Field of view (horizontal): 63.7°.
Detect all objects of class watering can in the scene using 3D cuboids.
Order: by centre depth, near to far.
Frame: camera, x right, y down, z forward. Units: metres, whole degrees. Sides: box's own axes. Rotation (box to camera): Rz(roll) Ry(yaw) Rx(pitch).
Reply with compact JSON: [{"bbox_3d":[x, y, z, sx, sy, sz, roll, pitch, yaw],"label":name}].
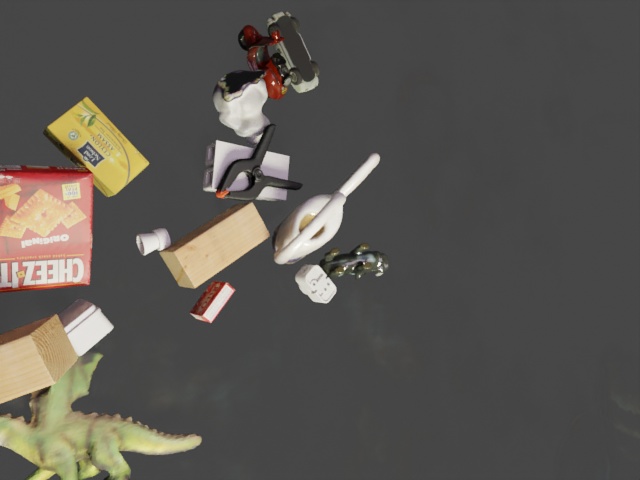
[{"bbox_3d":[0.004,-0.061,1.206,0.104,0.221,0.353,46,62,-6],"label":"watering can"}]

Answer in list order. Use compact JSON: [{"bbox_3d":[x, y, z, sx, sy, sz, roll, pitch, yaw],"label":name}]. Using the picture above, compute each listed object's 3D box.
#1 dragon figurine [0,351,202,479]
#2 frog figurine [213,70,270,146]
[{"bbox_3d":[-0.431,0.325,0.948,0.412,0.121,0.244,-7,83,-36],"label":"dragon figurine"},{"bbox_3d":[-0.172,-0.304,1.187,0.140,0.123,0.156,-60,155,-31],"label":"frog figurine"}]
